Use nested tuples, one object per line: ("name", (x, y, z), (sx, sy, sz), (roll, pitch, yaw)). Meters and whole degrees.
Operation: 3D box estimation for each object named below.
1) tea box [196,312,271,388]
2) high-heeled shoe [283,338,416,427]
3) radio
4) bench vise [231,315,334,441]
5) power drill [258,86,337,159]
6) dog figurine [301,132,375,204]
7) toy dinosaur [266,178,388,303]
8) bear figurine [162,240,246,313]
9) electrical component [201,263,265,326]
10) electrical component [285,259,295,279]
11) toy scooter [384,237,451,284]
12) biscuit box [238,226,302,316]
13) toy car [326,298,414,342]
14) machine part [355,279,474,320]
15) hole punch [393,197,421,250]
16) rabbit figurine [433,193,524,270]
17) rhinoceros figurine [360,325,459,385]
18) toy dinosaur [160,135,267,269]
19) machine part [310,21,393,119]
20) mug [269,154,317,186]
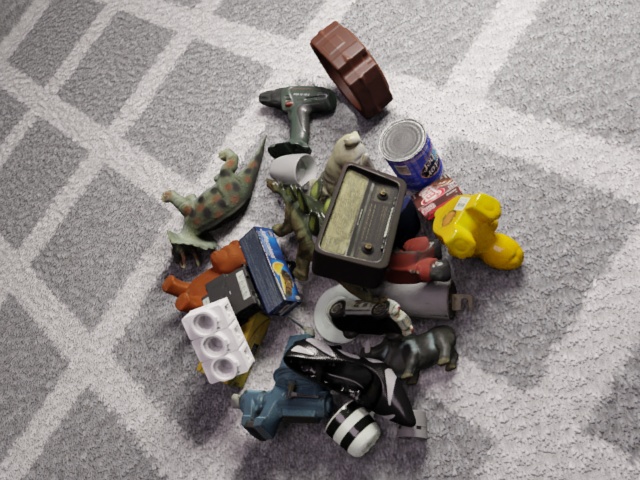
("tea box", (-0.193, 0.234, 1.209), (0.098, 0.068, 0.169), (12, 74, 32))
("high-heeled shoe", (0.050, 0.259, 0.970), (0.249, 0.145, 0.086), (36, 116, 37))
("radio", (0.075, -0.029, 0.982), (0.131, 0.073, 0.229), (17, 55, 3))
("bench vise", (-0.066, 0.284, 1.097), (0.224, 0.128, 0.241), (-16, 41, 32))
("power drill", (-0.075, -0.306, 1.388), (0.232, 0.085, 0.207), (0, 61, 25))
("dog figurine", (0.026, -0.146, 1.207), (0.191, 0.172, 0.121), (-26, 48, 7))
("toy dinosaur", (-0.002, -0.003, 1.126), (0.105, 0.198, 0.472), (-19, 50, -26))
("bear figurine", (-0.258, 0.081, 1.277), (0.196, 0.131, 0.120), (-53, 49, 5))
("electrical component", (-0.195, 0.131, 1.182), (0.134, 0.058, 0.115), (-29, 54, 12))
("electrical component", (-0.101, 0.100, 1.232), (0.075, 0.047, 0.119), (4, 71, 29))
("toy scooter", (0.173, 0.043, 1.038), (0.135, 0.184, 0.075), (-5, 103, 6))
("biscuit box", (-0.111, 0.065, 1.177), (0.063, 0.059, 0.203), (-41, 58, 27))
("toy car", (0.092, 0.150, 1.034), (0.202, 0.073, 0.056), (-8, 33, 47))
("machine part", (0.179, 0.115, 1.061), (0.243, 0.079, 0.079), (-1, 68, 29))
("hole punch", (0.147, -0.026, 1.113), (0.092, 0.142, 0.116), (9, 61, 26))
("rabbit figurine", (0.299, 0.003, 1.015), (0.122, 0.173, 0.162), (-62, 12, -9))
("rhinoceros figurine", (0.168, 0.214, 1.025), (0.190, 0.073, 0.112), (-19, 62, 20))
("toy dinosaur", (-0.254, -0.096, 1.365), (0.405, 0.131, 0.192), (-40, 68, 2))
("machine part", (0.076, -0.399, 1.268), (0.087, 0.201, 0.201), (-38, 56, 4))
("mug", (-0.074, -0.159, 1.321), (0.107, 0.080, 0.109), (11, 81, 42))
